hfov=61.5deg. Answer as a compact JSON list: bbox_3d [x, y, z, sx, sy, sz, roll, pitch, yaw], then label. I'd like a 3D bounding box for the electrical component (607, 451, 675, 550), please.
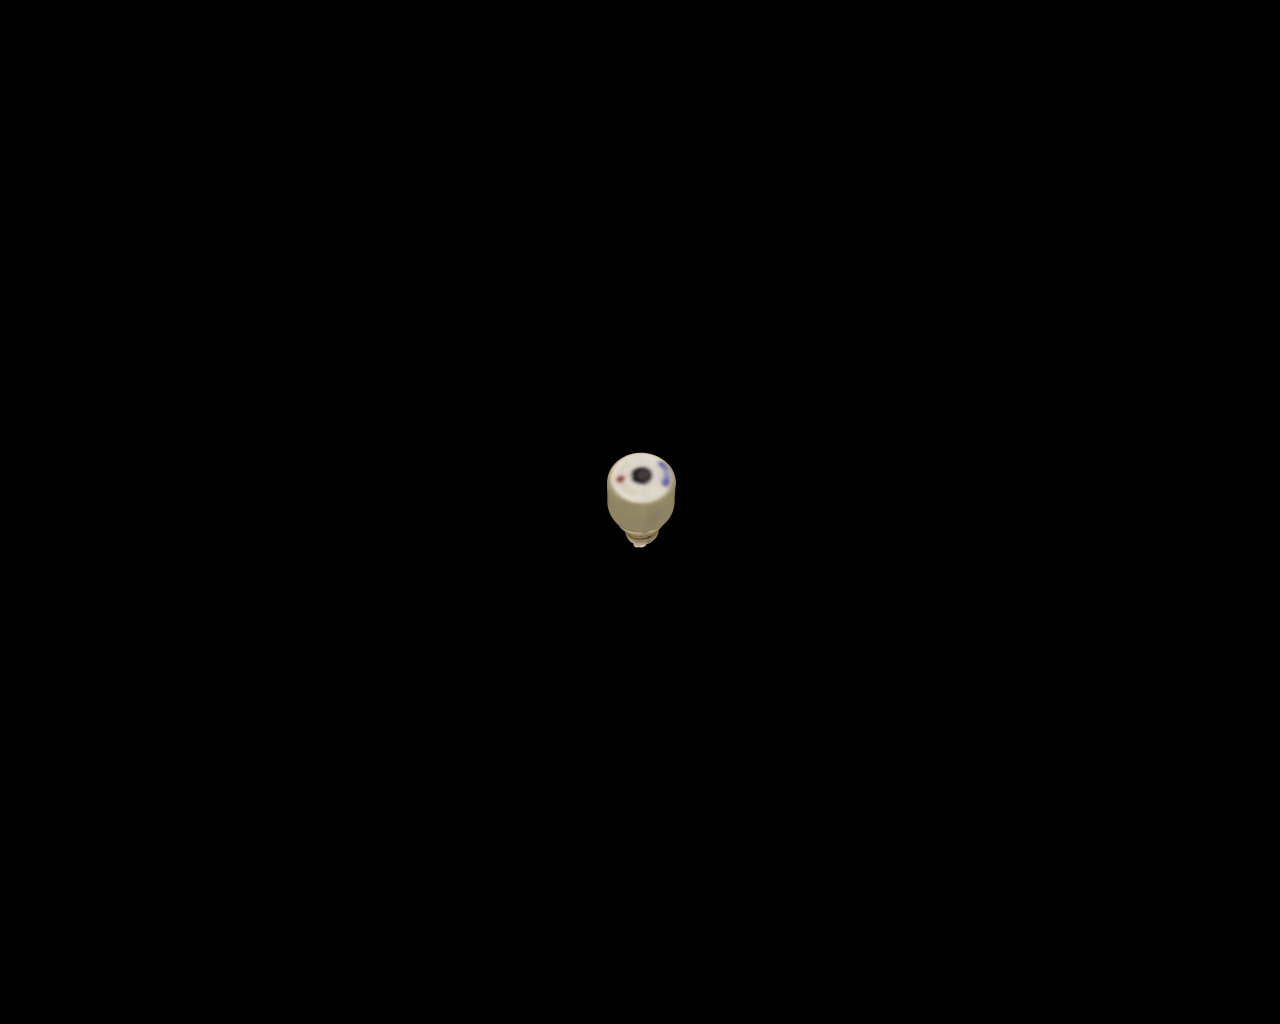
[{"bbox_3d":[0.001,-0.003,0.650,0.040,0.040,0.078,0,-34,0],"label":"electrical component"}]
